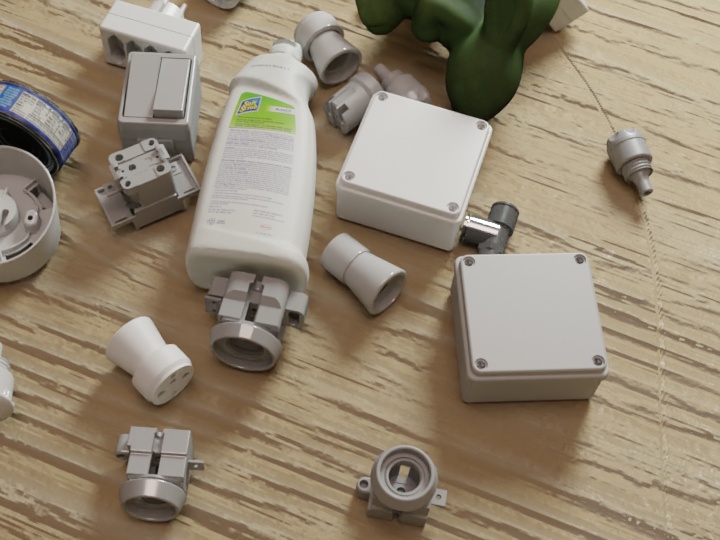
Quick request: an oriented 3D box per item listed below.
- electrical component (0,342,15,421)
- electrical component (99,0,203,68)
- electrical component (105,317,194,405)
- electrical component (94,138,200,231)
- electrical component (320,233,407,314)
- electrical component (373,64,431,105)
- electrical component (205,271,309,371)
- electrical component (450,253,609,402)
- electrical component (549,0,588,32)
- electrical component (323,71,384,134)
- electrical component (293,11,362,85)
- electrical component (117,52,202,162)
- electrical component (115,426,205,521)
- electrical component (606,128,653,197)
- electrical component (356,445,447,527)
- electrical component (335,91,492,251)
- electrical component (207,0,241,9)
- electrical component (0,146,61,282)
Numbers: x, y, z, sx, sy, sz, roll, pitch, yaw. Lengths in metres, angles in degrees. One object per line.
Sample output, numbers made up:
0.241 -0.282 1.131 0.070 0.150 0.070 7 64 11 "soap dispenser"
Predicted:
-0.283 0.082 0.812 0.048 0.048 0.062 -2 53 -4 "electrical component"
-0.185 -0.222 0.994 0.083 0.047 0.075 17 59 6 "electrical component"
-0.161 0.070 0.824 0.045 0.045 0.055 -39 69 -23 "electrical component"
-0.179 -0.073 0.896 0.081 0.063 0.042 -25 65 -14 "electrical component"
0.000 0.000 0.878 0.065 0.044 0.044 39 65 23 "electrical component"
0.035 -0.165 0.979 0.035 0.035 0.061 -33 65 -20 "electrical component"
-0.085 0.042 0.839 0.078 0.058 0.057 11 57 3 "electrical component"
0.131 0.045 0.849 0.109 0.056 0.108 -1 60 -4 "electrical component"
0.162 -0.262 1.026 0.076 0.083 0.047 -30 58 24 "electrical component"
-0.005 -0.149 0.966 0.046 0.040 0.040 -40 69 -17 "electrical component"
-0.031 -0.205 0.993 0.045 0.045 0.055 -26 64 -17 "electrical component"
-0.175 -0.139 0.937 0.062 0.061 0.096 2 60 -2 "electrical component"
-0.147 0.148 0.780 0.066 0.048 0.055 4 52 -1 "electrical component"
0.242 -0.093 0.949 0.035 0.035 0.061 -12 63 -10 "electrical component"
0.031 0.156 0.778 0.066 0.055 0.048 10 60 3 "electrical component"
0.046 -0.086 0.921 0.109 0.056 0.108 17 60 7 "electrical component"
-0.126 -0.287 1.031 0.055 0.055 0.047 29 58 13 "electrical component"
-0.293 -0.042 0.871 0.099 0.064 0.099 1 60 -2 "electrical component"
